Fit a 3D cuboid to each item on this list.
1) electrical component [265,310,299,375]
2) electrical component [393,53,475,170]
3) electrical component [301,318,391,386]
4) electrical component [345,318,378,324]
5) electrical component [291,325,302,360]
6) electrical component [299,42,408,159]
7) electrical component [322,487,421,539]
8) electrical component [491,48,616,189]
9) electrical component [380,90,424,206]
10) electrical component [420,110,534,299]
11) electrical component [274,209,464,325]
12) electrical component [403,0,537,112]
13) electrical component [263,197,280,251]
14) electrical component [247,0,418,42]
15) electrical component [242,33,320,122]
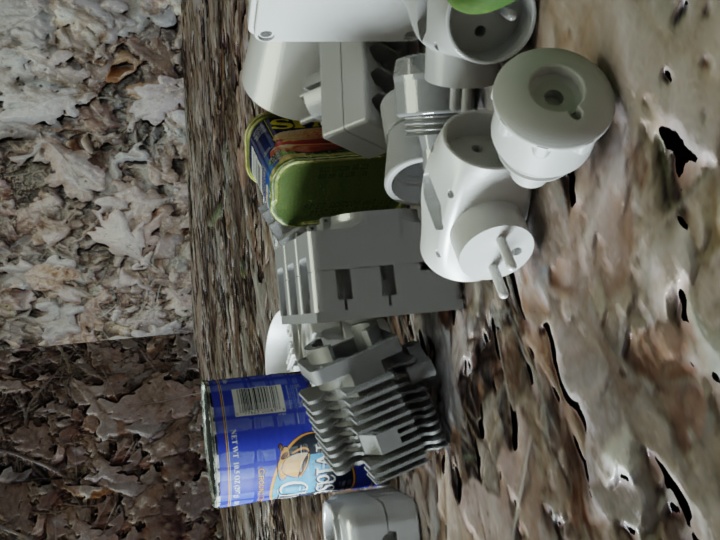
[{"bbox_3d":[-0.055,0.085,1.041,0.099,0.064,0.099,175,90,-78],"label":"electrical component"},{"bbox_3d":[0.041,-0.085,0.580,0.043,0.043,0.062,-156,61,-76],"label":"electrical component"},{"bbox_3d":[-0.008,0.068,0.830,0.095,0.059,0.053,-110,19,-50],"label":"electrical component"},{"bbox_3d":[0.004,0.015,0.804,0.046,0.040,0.040,122,142,-62],"label":"electrical component"},{"bbox_3d":[-0.029,0.055,0.929,0.066,0.055,0.048,-108,18,-47],"label":"electrical component"},{"bbox_3d":[-0.011,-0.115,0.696,0.076,0.047,0.083,-16,67,37],"label":"electrical component"},{"bbox_3d":[0.006,0.199,0.818,0.095,0.059,0.053,160,105,-77],"label":"electrical component"},{"bbox_3d":[0.075,-0.056,0.439,0.062,0.048,0.048,94,167,-64],"label":"electrical component"},{"bbox_3d":[0.032,-0.076,0.632,0.044,0.044,0.065,102,164,-54],"label":"electrical component"},{"bbox_3d":[0.060,-0.022,0.517,0.077,0.043,0.079,98,162,-47],"label":"electrical component"},{"bbox_3d":[0.000,0.000,0.693,0.150,0.089,0.061,165,100,-78],"label":"electrical component"},{"bbox_3d":[0.050,-0.113,0.524,0.077,0.043,0.079,-118,26,-62],"label":"electrical component"},{"bbox_3d":[-0.056,-0.073,1.003,0.108,0.056,0.108,-108,18,-46],"label":"electrical component"},{"bbox_3d":[-0.008,-0.183,0.614,0.108,0.109,0.056,112,153,-65],"label":"electrical component"},{"bbox_3d":[-0.032,-0.154,0.765,0.099,0.099,0.064,-112,27,-53],"label":"electrical component"}]
